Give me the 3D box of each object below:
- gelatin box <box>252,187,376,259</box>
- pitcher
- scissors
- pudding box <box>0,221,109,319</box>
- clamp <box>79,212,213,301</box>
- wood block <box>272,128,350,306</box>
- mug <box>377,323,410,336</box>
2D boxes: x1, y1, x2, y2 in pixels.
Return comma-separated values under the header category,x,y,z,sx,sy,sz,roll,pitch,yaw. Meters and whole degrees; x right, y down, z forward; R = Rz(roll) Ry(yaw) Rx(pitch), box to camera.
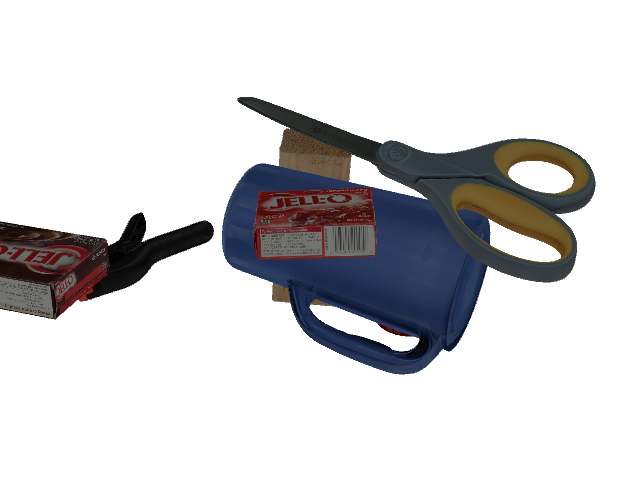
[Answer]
category,x,y,z,sx,sy,sz,roll,pitch,yaw
gelatin box,-0.004,-0.014,0.796,0.089,0.030,0.073,-2,23,1
pitcher,0.030,0.016,1.006,0.243,0.145,0.149,17,21,18
scissors,0.059,-0.049,0.569,0.202,0.016,0.096,37,58,25
pudding box,-0.247,0.023,0.891,0.114,0.039,0.090,7,24,17
clamp,-0.200,0.015,1.187,0.120,0.039,0.171,-4,28,30
wood block,-0.011,-0.030,1.371,0.090,0.206,0.091,5,26,1
mug,0.106,0.058,1.185,0.093,0.081,0.117,-26,41,-30
